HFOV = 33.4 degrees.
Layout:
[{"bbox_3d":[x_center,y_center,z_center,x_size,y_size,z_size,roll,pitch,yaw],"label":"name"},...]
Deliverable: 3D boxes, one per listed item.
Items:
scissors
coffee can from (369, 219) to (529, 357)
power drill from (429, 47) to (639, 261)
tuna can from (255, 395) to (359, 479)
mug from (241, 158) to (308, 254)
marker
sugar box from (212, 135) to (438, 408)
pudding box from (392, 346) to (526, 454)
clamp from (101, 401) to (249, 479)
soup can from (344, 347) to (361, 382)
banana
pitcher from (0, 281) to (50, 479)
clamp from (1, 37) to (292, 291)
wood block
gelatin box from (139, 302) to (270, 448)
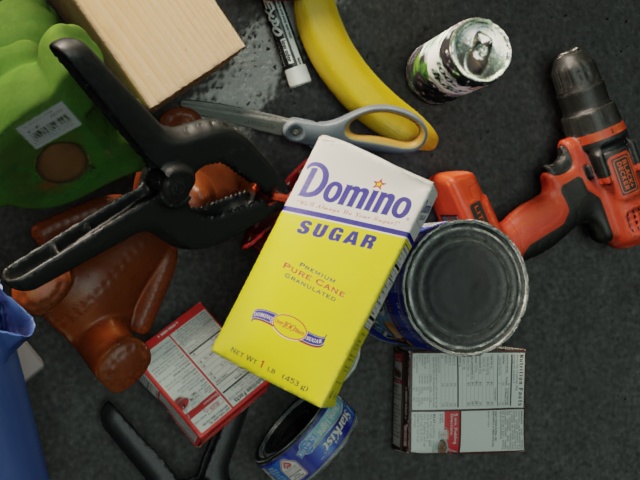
[{"bbox_3d":[-0.012,-0.073,0.884,0.201,0.016,0.096,-1,115,1],"label":"scissors"},{"bbox_3d":[0.088,0.037,0.850,0.102,0.140,0.103,0,89,-17],"label":"coffee can"},{"bbox_3d":[0.190,-0.055,0.924,0.187,0.057,0.184,-23,96,-15],"label":"power drill"},{"bbox_3d":[-0.011,0.156,0.848,0.033,0.086,0.086,45,78,-9],"label":"tuna can"},{"bbox_3d":[-0.006,0.001,0.839,0.081,0.093,0.117,38,36,-11],"label":"mug"},{"bbox_3d":[-0.036,-0.185,0.881,0.020,0.020,0.121,-21,95,-16],"label":"marker"},{"bbox_3d":[0.005,0.022,0.760,0.093,0.048,0.176,25,88,13],"label":"sugar box"},{"bbox_3d":[0.120,0.136,0.912,0.113,0.039,0.090,2,88,-18],"label":"pudding box"},{"bbox_3d":[-0.112,0.196,0.844,0.120,0.039,0.171,0,82,-10],"label":"clamp"},{"bbox_3d":[-0.014,0.081,0.840,0.068,0.102,0.068,0,89,-16],"label":"soup can"},{"bbox_3d":[0.029,-0.151,0.890,0.069,0.037,0.198,-30,97,-13],"label":"banana"},{"bbox_3d":[-0.261,0.137,0.713,0.144,0.149,0.243,-33,134,-34],"label":"pitcher"},{"bbox_3d":[-0.112,-0.032,0.725,0.209,0.036,0.164,13,102,-42],"label":"clamp"},{"bbox_3d":[-0.158,-0.202,0.809,0.090,0.090,0.206,-37,98,-14],"label":"wood block"},{"bbox_3d":[-0.095,0.105,0.833,0.073,0.030,0.089,-38,78,-26],"label":"gelatin box"}]
